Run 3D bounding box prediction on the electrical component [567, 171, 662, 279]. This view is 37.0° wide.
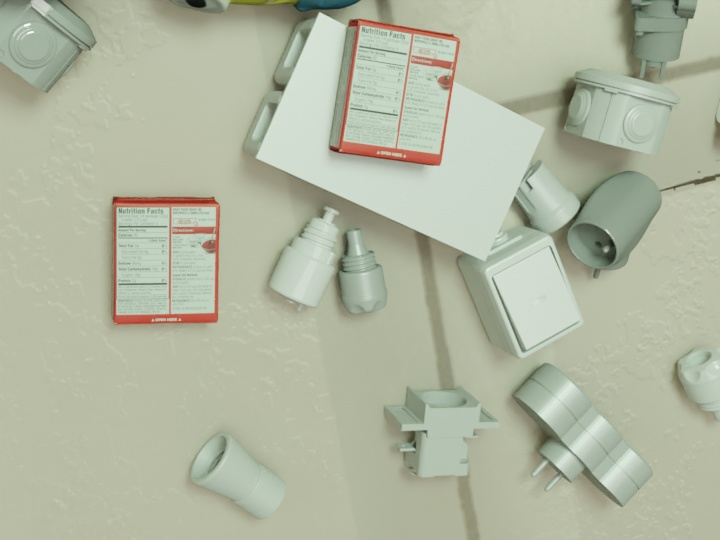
[{"bbox_3d":[0.197,-0.027,0.847,0.077,0.043,0.079,-43,150,-36],"label":"electrical component"}]

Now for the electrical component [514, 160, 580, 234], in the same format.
[{"bbox_3d":[0.141,-0.057,0.831,0.040,0.040,0.046,-43,104,-6],"label":"electrical component"}]

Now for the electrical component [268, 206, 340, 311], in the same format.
[{"bbox_3d":[-0.036,-0.009,0.782,0.040,0.040,0.078,24,92,-20],"label":"electrical component"}]

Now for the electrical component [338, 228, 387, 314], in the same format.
[{"bbox_3d":[0.000,0.000,0.799,0.035,0.035,0.061,-12,101,-15],"label":"electrical component"}]

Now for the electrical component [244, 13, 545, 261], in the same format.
[{"bbox_3d":[0.023,-0.094,0.775,0.186,0.060,0.105,23,93,-20],"label":"electrical component"}]

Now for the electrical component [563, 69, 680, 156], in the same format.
[{"bbox_3d":[0.197,-0.120,0.816,0.080,0.080,0.051,10,102,-19],"label":"electrical component"}]

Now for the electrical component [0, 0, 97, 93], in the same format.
[{"bbox_3d":[-0.211,-0.155,0.678,0.080,0.080,0.051,40,92,-20],"label":"electrical component"}]

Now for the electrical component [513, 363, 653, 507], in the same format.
[{"bbox_3d":[0.170,0.146,0.871,0.073,0.052,0.138,-45,110,-5],"label":"electrical component"}]

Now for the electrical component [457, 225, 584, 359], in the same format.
[{"bbox_3d":[0.123,0.011,0.826,0.062,0.061,0.096,-28,107,-11],"label":"electrical component"}]

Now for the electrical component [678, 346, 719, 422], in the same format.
[{"bbox_3d":[0.298,0.099,0.909,0.043,0.043,0.062,-32,109,-10],"label":"electrical component"}]

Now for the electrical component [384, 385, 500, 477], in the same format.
[{"bbox_3d":[0.062,0.127,0.840,0.081,0.042,0.063,1,103,-17],"label":"electrical component"}]

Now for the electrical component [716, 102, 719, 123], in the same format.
[{"bbox_3d":[0.331,-0.136,0.868,0.057,0.058,0.078,11,96,-16],"label":"electrical component"}]

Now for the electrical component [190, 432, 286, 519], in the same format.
[{"bbox_3d":[-0.087,0.155,0.797,0.065,0.044,0.044,41,86,-25],"label":"electrical component"}]
